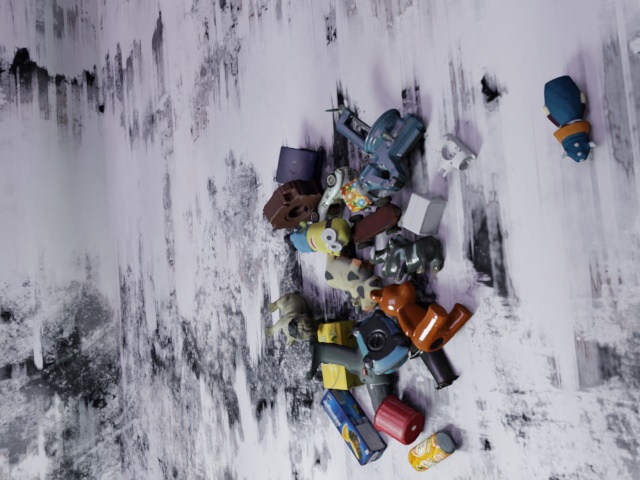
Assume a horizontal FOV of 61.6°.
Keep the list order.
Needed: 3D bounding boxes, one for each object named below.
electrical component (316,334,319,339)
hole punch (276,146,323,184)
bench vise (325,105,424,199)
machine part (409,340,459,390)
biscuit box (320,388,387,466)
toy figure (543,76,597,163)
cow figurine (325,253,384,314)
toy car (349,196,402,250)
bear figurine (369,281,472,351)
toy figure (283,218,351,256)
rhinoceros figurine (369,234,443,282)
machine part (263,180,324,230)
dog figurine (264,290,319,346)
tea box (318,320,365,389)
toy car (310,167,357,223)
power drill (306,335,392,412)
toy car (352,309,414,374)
[{"bbox_3d":[-0.001,0.290,1.468,0.045,0.078,0.102,-10,78,31],"label":"electrical component"},{"bbox_3d":[-0.058,-0.203,1.513,0.116,0.092,0.142,21,103,44],"label":"hole punch"},{"bbox_3d":[0.119,-0.225,1.254,0.241,0.129,0.223,42,116,21],"label":"bench vise"},{"bbox_3d":[0.247,0.265,1.192,0.084,0.039,0.139,-53,50,27],"label":"machine part"},{"bbox_3d":[0.083,0.470,1.377,0.203,0.059,0.062,50,127,38],"label":"biscuit box"},{"bbox_3d":[0.436,-0.208,0.935,0.064,0.058,0.154,-23,78,54],"label":"toy figure"},{"bbox_3d":[0.088,0.107,1.345,0.195,0.085,0.127,19,100,46],"label":"cow figurine"},{"bbox_3d":[0.133,-0.038,1.295,0.202,0.053,0.089,-35,73,61],"label":"toy car"},{"bbox_3d":[0.211,0.144,1.175,0.131,0.120,0.196,-61,43,26],"label":"bear figurine"},{"bbox_3d":[-0.005,-0.011,1.373,0.180,0.082,0.089,-7,54,39],"label":"toy figure"},{"bbox_3d":[0.190,0.039,1.226,0.190,0.073,0.112,-15,80,49],"label":"rhinoceros figurine"},{"bbox_3d":[-0.064,-0.093,1.461,0.179,0.179,0.056,-48,59,40],"label":"machine part"},{"bbox_3d":[-0.054,0.202,1.472,0.190,0.121,0.172,-29,51,54],"label":"dog figurine"},{"bbox_3d":[0.054,0.297,1.402,0.098,0.068,0.169,-17,78,50],"label":"tea box"},{"bbox_3d":[0.037,-0.103,1.406,0.056,0.073,0.201,47,125,33],"label":"toy car"},{"bbox_3d":[0.070,0.314,1.302,0.207,0.086,0.232,1,83,11],"label":"power drill"},{"bbox_3d":[0.146,0.241,1.223,0.109,0.102,0.162,-36,41,3],"label":"toy car"}]
